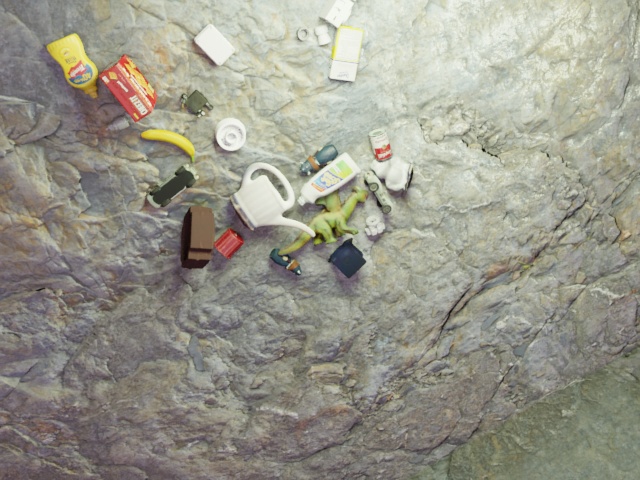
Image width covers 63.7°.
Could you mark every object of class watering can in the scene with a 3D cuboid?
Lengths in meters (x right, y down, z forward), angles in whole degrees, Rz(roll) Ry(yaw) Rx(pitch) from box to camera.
[{"bbox_3d":[-0.185,-0.111,1.891,0.224,0.105,0.346,-32,97,3],"label":"watering can"}]

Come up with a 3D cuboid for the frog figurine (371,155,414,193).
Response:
[{"bbox_3d":[0.276,-0.260,1.984,0.160,0.125,0.134,17,126,17],"label":"frog figurine"}]

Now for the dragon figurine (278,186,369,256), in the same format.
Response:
[{"bbox_3d":[0.006,-0.100,1.993,0.411,0.123,0.241,-17,101,-8],"label":"dragon figurine"}]
